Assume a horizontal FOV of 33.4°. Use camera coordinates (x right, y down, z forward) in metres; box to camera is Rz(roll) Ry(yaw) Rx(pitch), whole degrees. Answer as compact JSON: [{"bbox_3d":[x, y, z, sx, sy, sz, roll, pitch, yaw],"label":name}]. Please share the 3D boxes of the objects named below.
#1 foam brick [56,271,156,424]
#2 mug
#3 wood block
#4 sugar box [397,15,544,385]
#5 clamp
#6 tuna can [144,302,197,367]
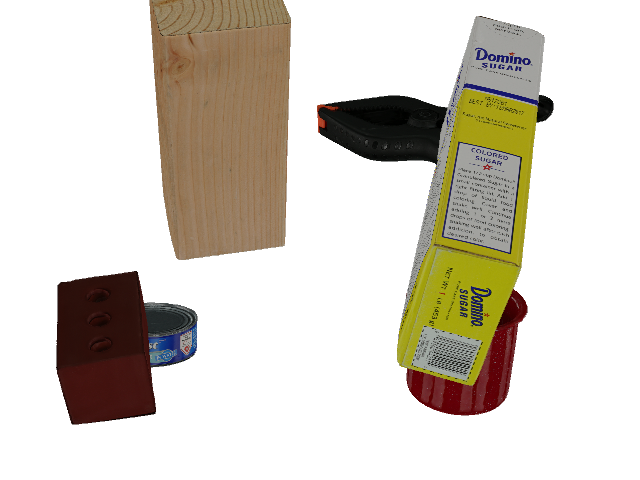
[{"bbox_3d":[-0.133,0.066,0.659,0.053,0.051,0.078,-8,40,-8],"label":"foam brick"},{"bbox_3d":[0.104,0.078,0.844,0.093,0.081,0.117,-13,29,-30],"label":"mug"},{"bbox_3d":[-0.076,-0.094,0.809,0.090,0.206,0.090,-7,43,-11],"label":"wood block"},{"bbox_3d":[0.079,-0.025,0.542,0.048,0.176,0.093,16,-42,4],"label":"sugar box"},{"bbox_3d":[0.101,-0.100,0.952,0.210,0.036,0.164,13,36,23],"label":"clamp"},{"bbox_3d":[-0.157,0.087,0.991,0.086,0.034,0.086,1,16,-1],"label":"tuna can"}]
